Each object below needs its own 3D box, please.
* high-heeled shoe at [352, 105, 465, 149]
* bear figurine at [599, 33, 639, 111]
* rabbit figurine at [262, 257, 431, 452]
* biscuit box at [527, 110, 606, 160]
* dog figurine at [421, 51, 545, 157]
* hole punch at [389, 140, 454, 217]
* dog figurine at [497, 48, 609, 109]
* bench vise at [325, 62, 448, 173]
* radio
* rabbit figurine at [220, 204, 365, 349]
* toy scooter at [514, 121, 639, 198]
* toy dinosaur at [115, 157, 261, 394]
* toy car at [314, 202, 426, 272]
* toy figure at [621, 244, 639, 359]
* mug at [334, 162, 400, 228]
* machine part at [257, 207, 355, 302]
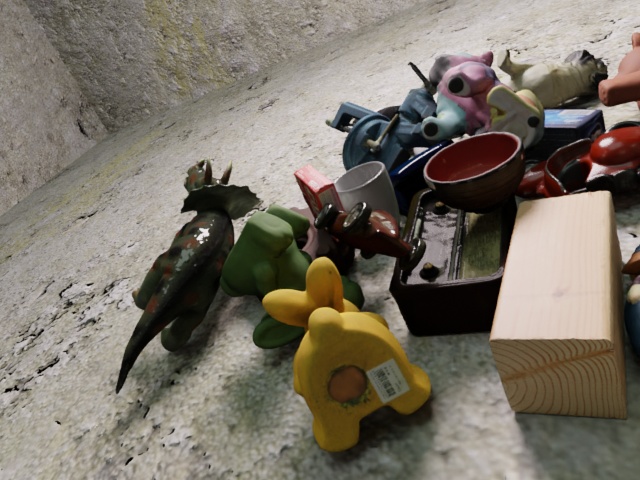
[{"bbox_3d":[0.158,-0.218,0.994,0.249,0.086,0.145,5,1,23],"label":"high-heeled shoe"},{"bbox_3d":[0.441,-0.209,0.744,0.132,0.120,0.196,-22,25,17],"label":"bear figurine"},{"bbox_3d":[0.012,0.106,0.555,0.122,0.162,0.173,-38,8,5],"label":"rabbit figurine"},{"bbox_3d":[0.325,-0.160,0.820,0.059,0.062,0.203,-36,28,-21],"label":"biscuit box"},{"bbox_3d":[0.244,-0.211,0.801,0.192,0.108,0.219,27,38,9],"label":"dog figurine"},{"bbox_3d":[0.158,-0.097,0.835,0.142,0.092,0.116,-35,23,-8],"label":"hole punch"},{"bbox_3d":[0.379,-0.257,0.945,0.191,0.121,0.172,-4,0,-14],"label":"dog figurine"},{"bbox_3d":[0.100,-0.198,0.945,0.241,0.129,0.223,36,108,44],"label":"bench vise"},{"bbox_3d":[0.167,0.009,0.643,0.131,0.073,0.230,-12,29,27],"label":"radio"},{"bbox_3d":[-0.034,0.060,0.664,0.159,0.170,0.121,-58,-4,8],"label":"rabbit figurine"},{"bbox_3d":[0.326,-0.074,0.651,0.184,0.075,0.135,-16,28,27],"label":"toy scooter"},{"bbox_3d":[-0.186,0.027,0.806,0.192,0.131,0.405,-57,17,33],"label":"toy dinosaur"},{"bbox_3d":[0.054,-0.011,0.619,0.053,0.089,0.202,-56,11,-5],"label":"toy car"},{"bbox_3d":[0.300,0.043,0.473,0.058,0.064,0.154,-17,28,37],"label":"toy figure"},{"bbox_3d":[0.066,-0.047,0.801,0.110,0.107,0.081,-18,26,27],"label":"mug"},{"bbox_3d":[-0.040,0.019,0.804,0.179,0.056,0.179,-17,37,14],"label":"machine part"}]
